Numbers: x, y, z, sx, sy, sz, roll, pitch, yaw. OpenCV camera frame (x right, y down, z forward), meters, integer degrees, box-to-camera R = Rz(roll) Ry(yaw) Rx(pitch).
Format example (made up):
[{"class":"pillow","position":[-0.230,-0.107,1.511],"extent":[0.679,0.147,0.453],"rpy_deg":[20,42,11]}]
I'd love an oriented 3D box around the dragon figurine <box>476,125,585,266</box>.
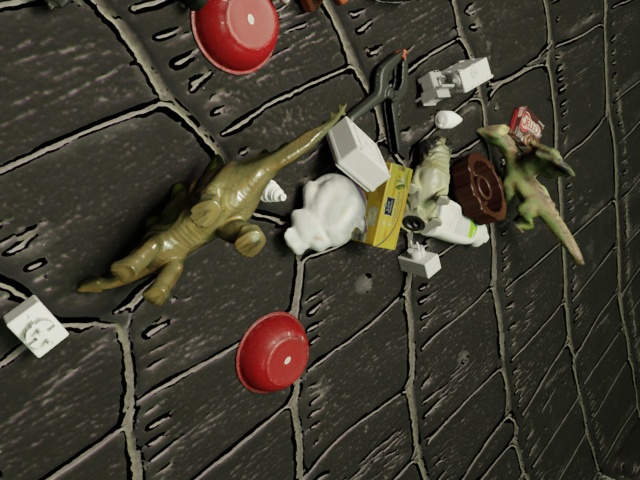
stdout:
[{"class":"dragon figurine","position":[0.537,-0.130,1.261],"extent":[0.123,0.415,0.238],"rpy_deg":[-37,160,-11]}]

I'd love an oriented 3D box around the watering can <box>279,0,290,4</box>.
[{"class":"watering can","position":[-0.122,-0.543,0.756],"extent":[0.225,0.104,0.347],"rpy_deg":[-3,92,-38]}]

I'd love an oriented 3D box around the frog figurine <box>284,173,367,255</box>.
[{"class":"frog figurine","position":[0.003,-0.048,0.952],"extent":[0.161,0.121,0.138],"rpy_deg":[-22,79,-25]}]
